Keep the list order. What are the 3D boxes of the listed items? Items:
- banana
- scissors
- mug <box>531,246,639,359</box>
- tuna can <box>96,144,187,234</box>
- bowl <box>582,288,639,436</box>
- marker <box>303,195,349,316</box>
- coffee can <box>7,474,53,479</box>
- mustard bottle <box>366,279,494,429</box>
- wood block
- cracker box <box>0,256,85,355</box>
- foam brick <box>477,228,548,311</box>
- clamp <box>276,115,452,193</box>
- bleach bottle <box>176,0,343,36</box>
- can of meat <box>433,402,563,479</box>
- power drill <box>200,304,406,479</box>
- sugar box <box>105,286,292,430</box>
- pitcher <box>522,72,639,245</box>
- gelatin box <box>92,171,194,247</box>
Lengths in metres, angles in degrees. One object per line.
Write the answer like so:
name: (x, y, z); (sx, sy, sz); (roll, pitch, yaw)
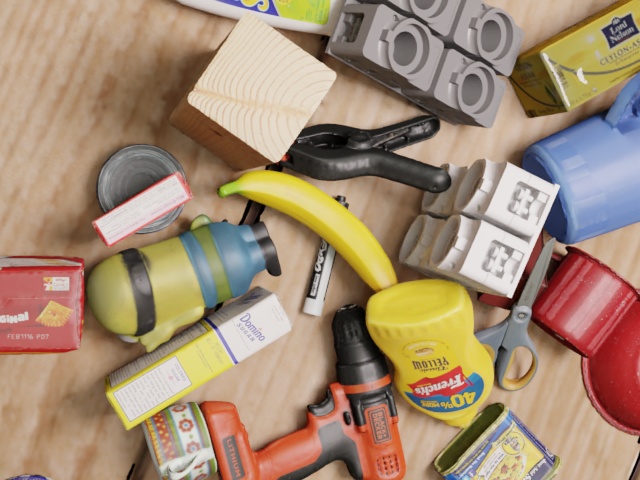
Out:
banana: (-0.003, -0.015, 1.016); (0.197, 0.037, 0.069); (30, 58, -7)
scissors: (0.175, 0.076, 1.037); (0.096, 0.016, 0.202); (-2, 130, 5)
mug: (0.253, 0.058, 1.077); (0.117, 0.093, 0.081); (37, 89, 20)
tuna can: (-0.168, -0.048, 1.008); (0.086, 0.034, 0.086); (0, 92, -12)
bowl: (0.359, 0.130, 1.112); (0.162, 0.055, 0.162); (0, 92, -12)
marker: (0.007, 0.015, 1.054); (0.020, 0.020, 0.121); (15, 88, -12)
coffee can: (-0.262, 0.274, 0.943); (0.102, 0.140, 0.103); (0, 92, -12)
mustard bottle: (0.115, 0.120, 1.028); (0.096, 0.058, 0.191); (-11, 133, 16)
wood block: (-0.067, -0.122, 0.939); (0.090, 0.206, 0.090); (35, 85, -11)
cracker box: (-0.281, 0.052, 0.895); (0.164, 0.214, 0.072); (0, 92, -12)
foam brick: (0.188, 0.024, 1.057); (0.051, 0.053, 0.078); (17, 48, -13)
clamp: (0.044, -0.079, 1.017); (0.171, 0.120, 0.039); (-7, 120, -6)
bleach bottle: (-0.091, -0.251, 1.001); (0.250, 0.068, 0.103); (5, 115, -6)
can of meat: (0.178, 0.226, 1.076); (0.102, 0.057, 0.084); (-45, 98, -7)
power drill: (-0.017, 0.169, 1.033); (0.187, 0.057, 0.184); (-14, 94, -11)
sugar box: (-0.114, 0.107, 0.994); (0.176, 0.093, 0.048); (-28, 98, -9)
pitcher: (0.329, -0.094, 1.060); (0.242, 0.145, 0.149); (-21, 87, -8)
gelatin box: (-0.159, -0.028, 0.954); (0.089, 0.073, 0.030); (-32, 97, -9)
